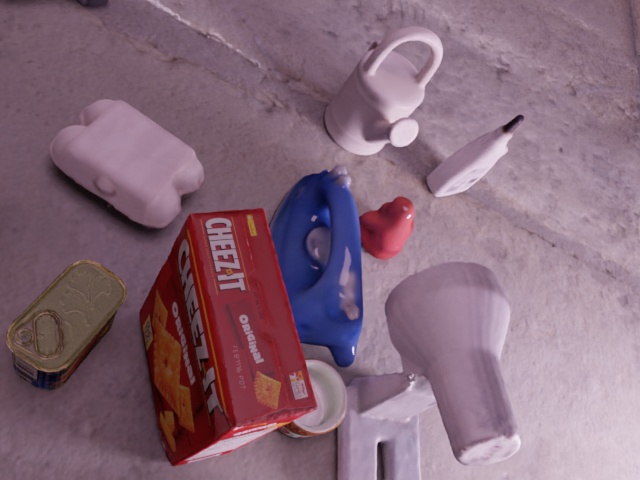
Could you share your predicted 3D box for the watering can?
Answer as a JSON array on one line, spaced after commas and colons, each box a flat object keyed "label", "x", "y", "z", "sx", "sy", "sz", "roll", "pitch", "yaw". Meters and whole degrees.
[{"label": "watering can", "x": 0.093, "y": -0.201, "z": 0.766, "sx": 0.101, "sy": 0.193, "sz": 0.173, "roll": -16, "pitch": 72, "yaw": -33}]

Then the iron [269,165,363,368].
[{"label": "iron", "x": 0.006, "y": 0.002, "z": 0.643, "sx": 0.119, "sy": 0.141, "sz": 0.258, "roll": 12, "pitch": 59, "yaw": -22}]

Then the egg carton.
[{"label": "egg carton", "x": -0.207, "y": -0.082, "z": 0.623, "sx": 0.150, "sy": 0.069, "sz": 0.107, "roll": 34, "pitch": 54, "yaw": -7}]

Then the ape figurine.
[{"label": "ape figurine", "x": 0.091, "y": -0.023, "z": 0.732, "sx": 0.078, "sy": 0.092, "sz": 0.076, "roll": 17, "pitch": 57, "yaw": -19}]

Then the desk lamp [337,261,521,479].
[{"label": "desk lamp", "x": 0.108, "y": 0.151, "z": 0.571, "sx": 0.118, "sy": 0.213, "sz": 0.203, "roll": 13, "pitch": 59, "yaw": -21}]

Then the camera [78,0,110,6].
[{"label": "camera", "x": -0.335, "y": -0.363, "z": 0.689, "sx": 0.137, "sy": 0.100, "sz": 0.143, "roll": -26, "pitch": 78, "yaw": -35}]

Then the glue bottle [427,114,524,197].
[{"label": "glue bottle", "x": 0.226, "y": -0.120, "z": 0.805, "sx": 0.078, "sy": 0.173, "sz": 0.037, "roll": -12, "pitch": 70, "yaw": -32}]
